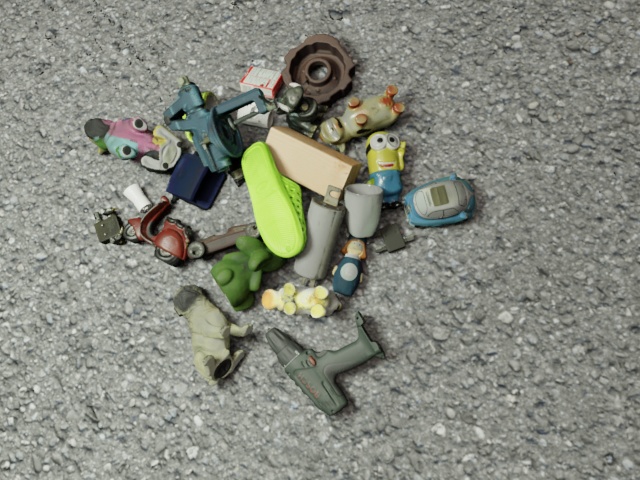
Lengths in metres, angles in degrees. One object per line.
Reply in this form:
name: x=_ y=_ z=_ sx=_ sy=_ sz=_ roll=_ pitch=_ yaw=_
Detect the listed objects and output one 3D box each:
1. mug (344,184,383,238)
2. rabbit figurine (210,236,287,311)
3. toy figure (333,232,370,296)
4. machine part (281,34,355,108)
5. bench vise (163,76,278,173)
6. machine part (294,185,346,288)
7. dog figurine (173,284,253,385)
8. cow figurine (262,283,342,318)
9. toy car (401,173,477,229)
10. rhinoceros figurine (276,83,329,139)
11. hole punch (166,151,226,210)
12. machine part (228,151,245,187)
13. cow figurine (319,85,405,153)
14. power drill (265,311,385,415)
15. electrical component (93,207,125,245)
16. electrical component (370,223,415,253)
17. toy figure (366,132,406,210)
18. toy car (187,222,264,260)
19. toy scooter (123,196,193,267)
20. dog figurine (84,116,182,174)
mug: x=0.085 y=-0.064 z=1.171 sx=0.081 sy=0.110 sz=0.107 roll=-9 pitch=113 yaw=-28
rabbit figurine: x=-0.154 y=0.051 z=1.192 sx=0.170 sy=0.159 sz=0.121 roll=-32 pitch=66 yaw=-14
toy figure: x=0.072 y=0.047 z=1.194 sx=0.064 sy=0.058 sz=0.154 roll=22 pitch=79 yaw=-27
machine part: x=-0.003 y=-0.400 z=1.294 sx=0.179 sy=0.056 sz=0.179 roll=-1 pitch=80 yaw=8
bench vise: x=-0.209 y=-0.272 z=1.169 sx=0.241 sy=0.129 sz=0.223 roll=-19 pitch=90 yaw=19
machine part: x=-0.002 y=-0.004 z=1.167 sx=0.079 sy=0.079 sz=0.243 roll=19 pitch=112 yaw=12
dog figurine: x=-0.267 y=0.208 z=1.203 sx=0.191 sy=0.121 sz=0.172 roll=27 pitch=88 yaw=31
cow figurine: x=-0.040 y=0.132 z=1.183 sx=0.168 sy=0.098 sz=0.068 roll=2 pitch=83 yaw=28
toy car: x=0.261 y=-0.088 z=1.168 sx=0.162 sy=0.103 sz=0.109 roll=-11 pitch=77 yaw=4
rhinoceros figurine: x=-0.044 y=-0.293 z=1.211 sx=0.112 sy=0.190 sz=0.073 roll=29 pitch=87 yaw=1
hole punch: x=-0.304 y=-0.144 z=1.273 sx=0.116 sy=0.092 sz=0.142 roll=23 pitch=86 yaw=16
machine part: x=-0.202 y=-0.204 z=1.289 sx=0.084 sy=0.039 sz=0.139 roll=-31 pitch=90 yaw=10
cow figurine: x=0.088 y=-0.271 z=1.232 sx=0.195 sy=0.127 sz=0.085 roll=-22 pitch=76 yaw=-11
power drill: x=0.019 y=0.238 z=1.151 sx=0.207 sy=0.086 sz=0.232 roll=-33 pitch=78 yaw=-3
electrical component: x=-0.509 y=-0.033 z=1.302 sx=0.078 sy=0.045 sz=0.102 roll=-18 pitch=77 yaw=3
electrical component: x=0.162 y=-0.007 z=1.207 sx=0.094 sy=0.021 sz=0.063 roll=-20 pitch=76 yaw=5
toy figure: x=0.142 y=-0.156 z=1.210 sx=0.082 sy=0.089 sz=0.180 roll=-4 pitch=87 yaw=-31
toy car: x=-0.206 y=-0.001 z=1.227 sx=0.202 sy=0.089 sz=0.053 roll=-19 pitch=80 yaw=6
toy scooter: x=-0.368 y=-0.027 z=1.267 sx=0.184 sy=0.075 sz=0.135 roll=29 pitch=83 yaw=17
dog figurine: x=-0.464 y=-0.237 z=1.313 sx=0.219 sy=0.191 sz=0.108 roll=13 pitch=83 yaw=46
